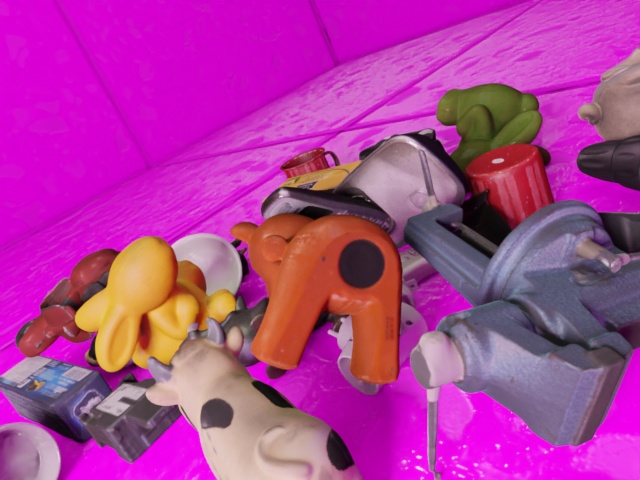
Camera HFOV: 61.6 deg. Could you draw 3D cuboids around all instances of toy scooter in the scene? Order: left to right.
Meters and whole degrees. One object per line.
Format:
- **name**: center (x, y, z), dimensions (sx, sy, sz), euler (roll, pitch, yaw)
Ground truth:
- **toy scooter**: center (-0.312, 0.081, 0.708), dimensions (0.135, 0.075, 0.184), euler (-7, 38, 51)

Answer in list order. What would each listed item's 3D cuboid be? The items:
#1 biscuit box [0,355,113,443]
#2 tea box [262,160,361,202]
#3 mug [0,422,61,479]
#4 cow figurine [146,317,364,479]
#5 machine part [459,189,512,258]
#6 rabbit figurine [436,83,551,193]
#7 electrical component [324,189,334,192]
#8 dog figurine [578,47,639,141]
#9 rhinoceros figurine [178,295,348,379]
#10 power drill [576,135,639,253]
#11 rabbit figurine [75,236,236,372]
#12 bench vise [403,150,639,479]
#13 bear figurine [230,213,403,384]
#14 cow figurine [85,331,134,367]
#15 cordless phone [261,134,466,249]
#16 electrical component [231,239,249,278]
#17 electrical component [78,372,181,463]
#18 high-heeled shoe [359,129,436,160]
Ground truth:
- **biscuit box**: center (-0.319, 0.186, 0.648), dimensions (0.203, 0.062, 0.059), euler (-3, 29, 43)
- **tea box**: center (-0.001, -0.071, 0.903), dimensions (0.170, 0.068, 0.098), euler (-9, 25, 35)
- **mug**: center (-0.327, 0.218, 0.529), dimensions (0.107, 0.109, 0.081), euler (-25, 22, 40)
- **cow figurine**: center (-0.053, 0.135, 0.384), dimensions (0.085, 0.127, 0.195), euler (-32, 24, -26)
- **machine part**: center (0.166, 0.009, 0.532), dimensions (0.084, 0.039, 0.139), euler (-24, 40, 15)
- **rabbit figurine**: center (0.239, -0.129, 0.758), dimensions (0.159, 0.121, 0.170), euler (2, 51, 38)
- **electrical component**: center (-0.001, -0.002, 0.671), dimensions (0.115, 0.058, 0.134), euler (-6, 51, 2)
- **dog figurine**: center (0.383, -0.129, 0.540), dimensions (0.172, 0.121, 0.191), euler (-23, 22, 9)
- **rhinoceros figurine**: center (-0.059, 0.089, 0.575), dimensions (0.190, 0.073, 0.112), euler (-28, 22, -9)
- **power drill**: center (0.302, -0.035, 0.481), dimensions (0.207, 0.085, 0.232), euler (-29, 22, -31)
- **rabbit figurine**: center (-0.191, 0.066, 0.609), dimensions (0.162, 0.173, 0.122), euler (-32, 57, -19)
- **bench vise**: center (0.133, 0.032, 0.403), dimensions (0.224, 0.128, 0.241), euler (-23, 37, -15)
- **bear figurine**: center (-0.016, 0.036, 0.463), dimensions (0.196, 0.120, 0.132), euler (-5, 71, 64)
- **cow figurine**: center (-0.260, 0.114, 0.754), dimensions (0.098, 0.068, 0.167), euler (-28, 19, 11)
- **cordless phone**: center (0.042, -0.053, 0.550), dimensions (0.184, 0.089, 0.146), euler (4, -30, -37)
- **electrical component**: center (-0.142, 0.034, 0.838), dimensions (0.078, 0.045, 0.102), euler (-22, 21, 3)
- **electrical component**: center (-0.177, 0.175, 0.534), dimensions (0.119, 0.047, 0.075), euler (-6, 28, 40)
- **high-heeled shoe**: center (0.117, -0.133, 0.874), dimensions (0.145, 0.086, 0.249), euler (-1, 11, 15)
